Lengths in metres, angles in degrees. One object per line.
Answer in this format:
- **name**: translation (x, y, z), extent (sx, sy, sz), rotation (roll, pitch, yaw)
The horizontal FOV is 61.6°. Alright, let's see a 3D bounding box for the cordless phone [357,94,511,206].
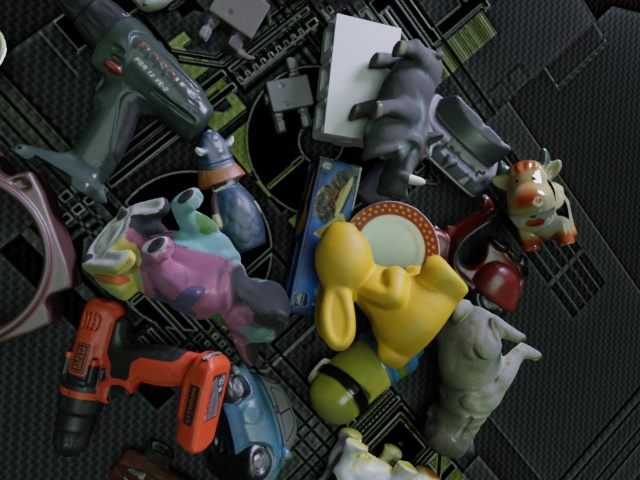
- **cordless phone**: translation (0.152, -0.093, 0.740), extent (0.146, 0.089, 0.184), rotation (40, 91, -13)

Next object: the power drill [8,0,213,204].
- **power drill**: translation (-0.257, -0.161, 0.615), extent (0.232, 0.086, 0.207), rotation (36, 74, -17)

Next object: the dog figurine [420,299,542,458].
- **dog figurine**: translation (0.181, 0.187, 0.714), extent (0.172, 0.121, 0.190), rotation (38, 82, -23)

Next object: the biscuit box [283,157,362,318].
- **biscuit box**: translation (-0.001, -0.002, 0.695), extent (0.059, 0.063, 0.202), rotation (12, 88, -16)

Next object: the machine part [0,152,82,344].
- **machine part**: translation (-0.379, 0.018, 0.574), extent (0.201, 0.087, 0.201), rotation (-18, 95, -15)

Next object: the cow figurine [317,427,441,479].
- **cow figurine**: translation (0.083, 0.328, 0.724), extent (0.167, 0.068, 0.098), rotation (28, 89, -12)

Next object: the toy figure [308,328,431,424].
- **toy figure**: translation (0.066, 0.165, 0.704), extent (0.180, 0.089, 0.082), rotation (-29, 96, -13)

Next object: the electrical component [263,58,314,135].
- **electrical component**: translation (-0.043, -0.188, 0.700), extent (0.063, 0.021, 0.094), rotation (-14, 96, -15)

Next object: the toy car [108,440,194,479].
- **toy car**: translation (-0.165, 0.327, 0.662), extent (0.202, 0.053, 0.089), rotation (39, 84, -15)

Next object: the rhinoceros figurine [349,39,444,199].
- **rhinoceros figurine**: translation (0.098, -0.146, 0.655), extent (0.112, 0.073, 0.190), rotation (16, 85, -27)

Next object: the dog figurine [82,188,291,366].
- **dog figurine**: translation (-0.141, 0.058, 0.635), extent (0.219, 0.192, 0.108), rotation (56, 37, -34)

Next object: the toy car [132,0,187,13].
- **toy car**: translation (-0.146, -0.347, 0.648), extent (0.202, 0.056, 0.073), rotation (-37, 101, -12)

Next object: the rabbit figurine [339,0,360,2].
- **rabbit figurine**: translation (0.012, -0.375, 0.683), extent (0.159, 0.121, 0.170), rotation (41, 98, -20)

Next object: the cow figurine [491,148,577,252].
- **cow figurine**: translation (0.296, -0.051, 0.727), extent (0.086, 0.195, 0.127), rotation (-16, 87, 28)

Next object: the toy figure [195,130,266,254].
- **toy figure**: translation (-0.116, -0.058, 0.663), extent (0.058, 0.064, 0.154), rotation (-21, 93, 23)

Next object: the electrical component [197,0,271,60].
- **electrical component**: translation (-0.100, -0.275, 0.669), extent (0.078, 0.045, 0.102), rotation (23, 85, -18)

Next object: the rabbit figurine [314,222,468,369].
- **rabbit figurine**: translation (0.058, 0.059, 0.642), extent (0.173, 0.122, 0.162), rotation (43, 86, -6)

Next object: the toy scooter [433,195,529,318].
- **toy scooter**: translation (0.222, 0.018, 0.746), extent (0.184, 0.075, 0.135), rotation (37, 97, -8)

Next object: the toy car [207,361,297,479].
- **toy car**: translation (-0.084, 0.225, 0.664), extent (0.103, 0.109, 0.161), rotation (-6, 76, -40)
